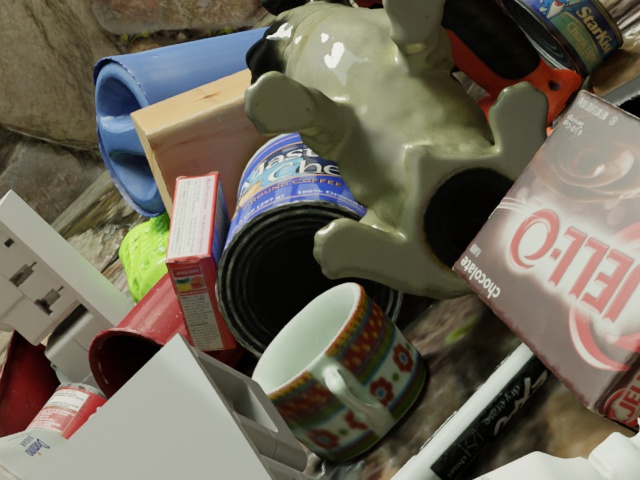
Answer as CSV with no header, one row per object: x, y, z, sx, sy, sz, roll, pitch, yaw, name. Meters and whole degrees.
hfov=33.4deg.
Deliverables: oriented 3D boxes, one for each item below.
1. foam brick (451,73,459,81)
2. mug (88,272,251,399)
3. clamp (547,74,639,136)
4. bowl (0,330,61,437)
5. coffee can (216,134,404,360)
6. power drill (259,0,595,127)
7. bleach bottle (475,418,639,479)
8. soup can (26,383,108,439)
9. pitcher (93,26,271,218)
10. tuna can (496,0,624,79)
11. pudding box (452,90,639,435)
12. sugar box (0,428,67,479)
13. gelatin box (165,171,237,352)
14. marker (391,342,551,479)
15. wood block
0.065,-0.128,0.845,0.051,0.078,0.053,-36,17,32,foam brick
-0.094,0.079,0.716,0.081,0.093,0.117,-52,-20,-44,mug
0.166,-0.046,0.448,0.210,0.036,0.164,-16,31,54,clamp
-0.229,0.150,0.837,0.162,0.055,0.162,-168,90,-79,bowl
-0.004,0.001,0.636,0.103,0.102,0.140,-40,16,15,coffee can
0.059,-0.123,0.640,0.057,0.187,0.185,-52,18,-24,power drill
0.010,0.146,0.302,0.251,0.068,0.102,-42,15,2,bleach bottle
-0.183,0.159,0.745,0.069,0.068,0.102,-29,22,43,soup can
-0.056,-0.110,0.903,0.242,0.149,0.145,-21,-3,-29,pitcher
0.144,-0.138,0.656,0.034,0.086,0.086,-44,15,6,tuna can
0.107,0.005,0.388,0.090,0.039,0.113,-54,27,9,pudding box
-0.215,0.198,0.642,0.176,0.048,0.093,-59,-11,4,sugar box
-0.071,0.013,0.650,0.030,0.073,0.089,-8,37,3,gelatin box
0.076,0.061,0.433,0.121,0.020,0.020,-46,15,-6,marker
-0.017,-0.079,0.750,0.206,0.090,0.091,-22,20,-10,wood block
